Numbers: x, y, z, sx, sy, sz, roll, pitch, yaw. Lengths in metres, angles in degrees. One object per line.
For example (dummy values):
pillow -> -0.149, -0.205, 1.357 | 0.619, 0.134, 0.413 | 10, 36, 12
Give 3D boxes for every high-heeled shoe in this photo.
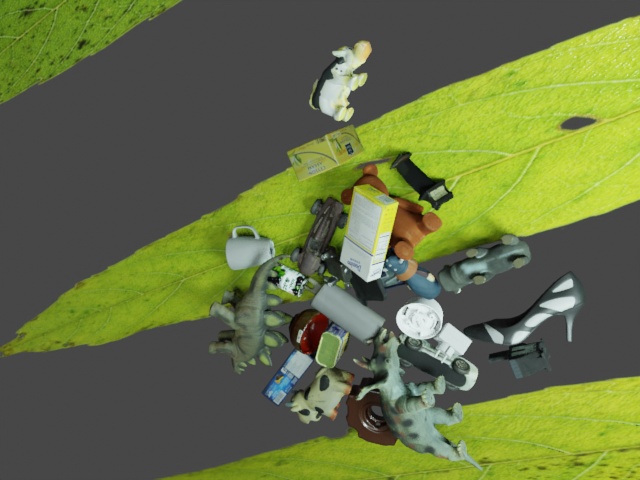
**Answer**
high-heeled shoe -> 0.417, 0.140, 1.119 | 0.249, 0.086, 0.145 | -4, 90, 29

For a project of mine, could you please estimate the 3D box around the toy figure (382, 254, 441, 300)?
toy figure -> 0.197, 0.074, 1.163 | 0.154, 0.058, 0.064 | 38, 106, -24

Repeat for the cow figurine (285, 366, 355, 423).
cow figurine -> -0.006, 0.398, 1.374 | 0.127, 0.085, 0.194 | 29, 119, 4

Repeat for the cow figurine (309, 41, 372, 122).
cow figurine -> 0.041, -0.335, 1.102 | 0.098, 0.068, 0.167 | 30, 116, 17

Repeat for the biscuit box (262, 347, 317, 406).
biscuit box -> -0.074, 0.341, 1.394 | 0.059, 0.063, 0.202 | 37, 119, 5

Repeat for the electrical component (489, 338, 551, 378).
electrical component -> 0.428, 0.257, 1.150 | 0.119, 0.075, 0.047 | -22, 98, 23

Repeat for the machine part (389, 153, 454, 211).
machine part -> 0.210, -0.122, 1.109 | 0.139, 0.084, 0.039 | 45, 142, 12

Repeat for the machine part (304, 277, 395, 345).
machine part -> 0.065, 0.170, 1.265 | 0.243, 0.079, 0.079 | 35, 118, 5

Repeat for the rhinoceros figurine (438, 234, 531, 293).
rhinoceros figurine -> 0.332, 0.049, 1.099 | 0.190, 0.112, 0.073 | -27, 80, 21

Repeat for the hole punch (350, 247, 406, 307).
hole punch -> 0.123, 0.071, 1.212 | 0.116, 0.092, 0.142 | -9, 110, 57

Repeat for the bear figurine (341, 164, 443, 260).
bear figurine -> 0.143, -0.064, 1.126 | 0.120, 0.132, 0.196 | -44, 93, 2

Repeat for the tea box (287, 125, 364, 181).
tea box -> 0.015, -0.182, 1.107 | 0.098, 0.169, 0.068 | -19, 101, 28

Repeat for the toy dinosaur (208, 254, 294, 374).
toy dinosaur -> -0.170, 0.198, 1.345 | 0.199, 0.105, 0.470 | 18, 129, 8

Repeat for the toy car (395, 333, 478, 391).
toy car -> 0.261, 0.280, 1.239 | 0.202, 0.056, 0.073 | 25, 123, 14

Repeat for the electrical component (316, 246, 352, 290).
electrical component -> 0.032, 0.065, 1.219 | 0.078, 0.045, 0.102 | 36, 148, 42

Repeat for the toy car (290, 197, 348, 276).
toy car -> -0.003, -0.004, 1.247 | 0.089, 0.053, 0.202 | 31, 118, 13

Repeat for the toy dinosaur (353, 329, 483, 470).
toy dinosaur -> 0.211, 0.400, 1.216 | 0.192, 0.131, 0.404 | -14, 113, 35

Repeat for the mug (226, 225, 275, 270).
mug -> -0.167, 0.016, 1.311 | 0.107, 0.081, 0.109 | -3, 100, 11

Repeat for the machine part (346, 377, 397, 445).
machine part -> 0.146, 0.428, 1.338 | 0.180, 0.056, 0.179 | 8, 112, 20
